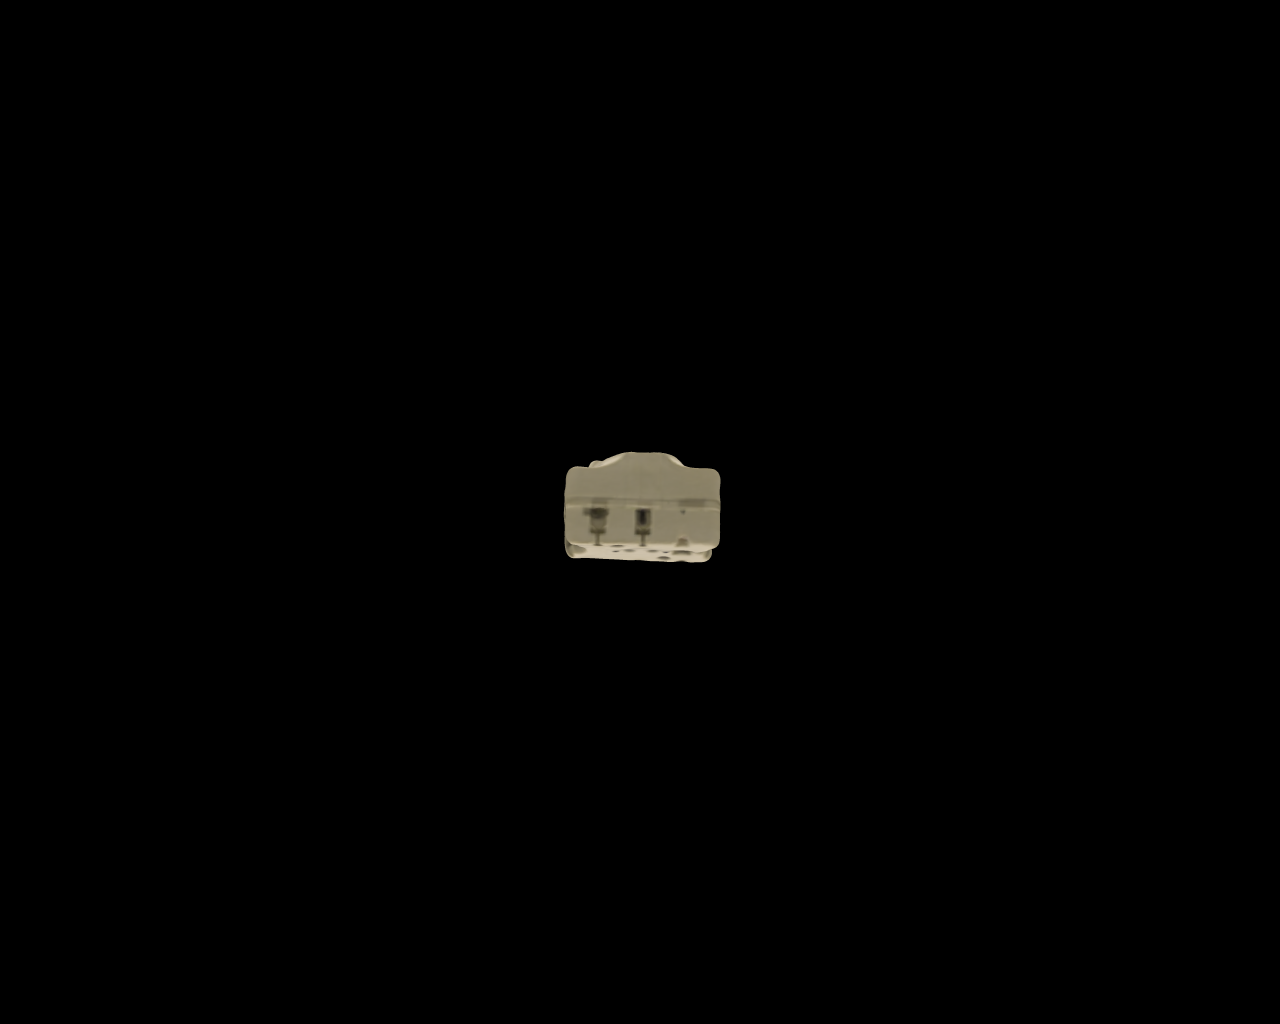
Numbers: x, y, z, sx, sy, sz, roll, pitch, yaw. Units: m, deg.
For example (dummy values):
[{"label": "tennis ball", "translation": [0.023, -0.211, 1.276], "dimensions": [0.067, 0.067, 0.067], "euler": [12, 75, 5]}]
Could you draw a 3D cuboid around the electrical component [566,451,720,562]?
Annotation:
[{"label": "electrical component", "translation": [0.001, -0.003, 0.650], "dimensions": [0.089, 0.056, 0.050], "euler": [1, -15, -5]}]
